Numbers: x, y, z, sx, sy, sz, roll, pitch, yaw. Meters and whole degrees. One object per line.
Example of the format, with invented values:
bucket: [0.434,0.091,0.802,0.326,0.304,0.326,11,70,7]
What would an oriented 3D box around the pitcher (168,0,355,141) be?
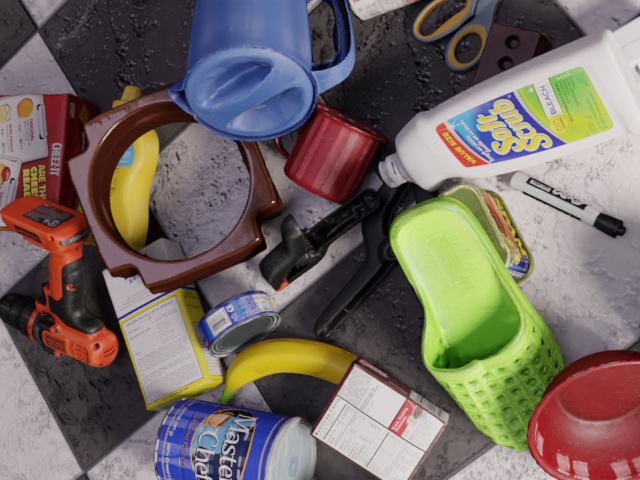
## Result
pitcher: [-0.061,-0.233,1.111,0.145,0.149,0.243,-42,38,42]

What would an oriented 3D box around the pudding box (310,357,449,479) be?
pudding box: [0.060,0.186,1.075,0.113,0.039,0.090,33,100,7]

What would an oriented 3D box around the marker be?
marker: [0.241,-0.034,1.039,0.121,0.020,0.020,30,97,25]

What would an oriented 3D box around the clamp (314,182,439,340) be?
clamp: [0.073,0.019,1.104,0.165,0.036,0.210,0,82,27]

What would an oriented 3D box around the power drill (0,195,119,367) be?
power drill: [-0.316,0.045,1.235,0.185,0.057,0.188,17,127,29]

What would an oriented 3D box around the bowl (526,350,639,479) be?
bowl: [0.263,0.152,0.961,0.162,0.162,0.055,-31,30,19]

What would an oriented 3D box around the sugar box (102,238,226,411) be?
sugar box: [-0.177,0.096,1.212,0.093,0.048,0.176,-27,70,20]

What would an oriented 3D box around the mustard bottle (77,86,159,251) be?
mustard bottle: [-0.234,-0.085,1.249,0.096,0.058,0.191,6,86,38]

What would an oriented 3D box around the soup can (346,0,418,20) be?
soup can: [0.078,-0.278,1.117,0.102,0.068,0.068,-16,78,24]

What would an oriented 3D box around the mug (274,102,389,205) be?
mug: [0.003,-0.095,1.119,0.117,0.093,0.081,30,102,13]

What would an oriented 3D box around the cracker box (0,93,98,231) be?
cracker box: [-0.383,-0.093,1.316,0.214,0.072,0.164,2,86,25]

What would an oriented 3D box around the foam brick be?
foam brick: [0.190,-0.170,1.061,0.053,0.051,0.078,18,92,26]

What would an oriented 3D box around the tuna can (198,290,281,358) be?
tuna can: [-0.087,0.090,1.146,0.086,0.086,0.034,-36,69,18]

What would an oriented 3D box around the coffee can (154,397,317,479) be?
coffee can: [-0.088,0.227,1.123,0.140,0.102,0.103,5,87,26]

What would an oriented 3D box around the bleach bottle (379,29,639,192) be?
bleach bottle: [0.173,-0.103,1.011,0.251,0.068,0.102,-23,103,26]

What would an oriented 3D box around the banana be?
banana: [-0.024,0.138,1.141,0.198,0.037,0.069,-7,103,27]

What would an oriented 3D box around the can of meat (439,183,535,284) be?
can of meat: [0.158,-0.003,1.040,0.057,0.083,0.102,-30,72,19]

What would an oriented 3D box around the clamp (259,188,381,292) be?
clamp: [-0.007,0.001,1.111,0.039,0.120,0.172,66,154,15]

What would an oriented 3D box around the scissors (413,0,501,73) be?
scissors: [0.190,-0.244,1.089,0.202,0.016,0.096,-26,76,21]
